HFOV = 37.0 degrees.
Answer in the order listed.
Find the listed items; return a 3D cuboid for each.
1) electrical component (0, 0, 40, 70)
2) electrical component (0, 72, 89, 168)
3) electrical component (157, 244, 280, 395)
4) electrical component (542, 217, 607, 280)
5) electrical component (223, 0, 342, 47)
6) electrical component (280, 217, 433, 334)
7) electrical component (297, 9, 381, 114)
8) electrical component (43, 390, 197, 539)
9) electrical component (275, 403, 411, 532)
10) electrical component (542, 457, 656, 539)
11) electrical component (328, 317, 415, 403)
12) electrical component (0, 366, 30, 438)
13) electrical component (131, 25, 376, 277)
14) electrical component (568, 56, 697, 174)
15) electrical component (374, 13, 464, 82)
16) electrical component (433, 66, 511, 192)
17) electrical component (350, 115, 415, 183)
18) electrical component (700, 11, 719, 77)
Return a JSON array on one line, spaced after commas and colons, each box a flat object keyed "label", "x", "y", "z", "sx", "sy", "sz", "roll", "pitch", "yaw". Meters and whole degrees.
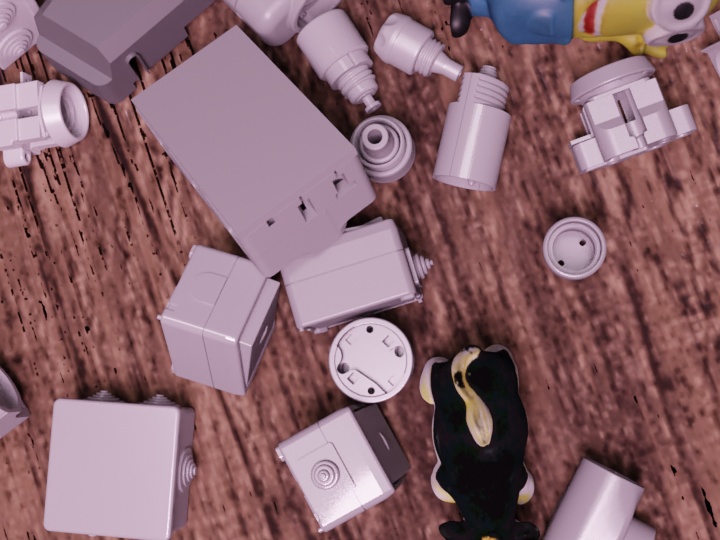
[{"label": "electrical component", "x": -0.272, "y": -0.198, "z": 0.756, "sx": 0.048, "sy": 0.099, "sz": 0.100, "roll": -44, "pitch": 81, "yaw": -10}, {"label": "electrical component", "x": -0.229, "y": -0.109, "z": 0.769, "sx": 0.055, "sy": 0.048, "sz": 0.066, "roll": -7, "pitch": 84, "yaw": 15}, {"label": "electrical component", "x": -0.089, "y": 0.039, "z": 0.715, "sx": 0.061, "sy": 0.096, "sz": 0.061, "roll": 17, "pitch": 59, "yaw": 9}, {"label": "electrical component", "x": 0.140, "y": -0.012, "z": 0.707, "sx": 0.040, "sy": 0.046, "sz": 0.040, "roll": -1, "pitch": 85, "yaw": 8}, {"label": "electrical component", "x": -0.046, "y": -0.205, "z": 0.746, "sx": 0.095, "sy": 0.054, "sz": 0.059, "roll": -44, "pitch": 81, "yaw": 2}, {"label": "electrical component", "x": 0.000, "y": 0.000, "z": 0.718, "sx": 0.096, "sy": 0.062, "sz": 0.061, "roll": -17, "pitch": 83, "yaw": 6}, {"label": "electrical component", "x": -0.011, "y": -0.143, "z": 0.743, "sx": 0.040, "sy": 0.040, "sz": 0.078, "roll": -33, "pitch": 82, "yaw": 4}, {"label": "electrical component", "x": -0.162, "y": 0.134, "z": 0.736, "sx": 0.100, "sy": 0.048, "sz": 0.099, "roll": 3, "pitch": 86, "yaw": 8}, {"label": "electrical component", "x": -0.008, "y": 0.123, "z": 0.691, "sx": 0.061, "sy": 0.096, "sz": 0.061, "roll": -30, "pitch": 82, "yaw": 4}, {"label": "electrical component", "x": 0.163, "y": 0.172, "z": 0.689, "sx": 0.079, "sy": 0.043, "sz": 0.077, "roll": 26, "pitch": 89, "yaw": 9}, {"label": "electrical component", "x": 0.010, "y": 0.060, "z": 0.719, "sx": 0.055, "sy": 0.047, "sz": 0.055, "roll": -1, "pitch": 85, "yaw": 8}, {"label": "electrical component", "x": -0.271, "y": 0.093, "z": 0.734, "sx": 0.056, "sy": 0.089, "sz": 0.050, "roll": -37, "pitch": 81, "yaw": 3}, {"label": "electrical component", "x": -0.069, "y": -0.077, "z": 0.704, "sx": 0.089, "sy": 0.061, "sz": 0.150, "roll": -37, "pitch": 55, "yaw": -6}, {"label": "electrical component", "x": 0.172, "y": -0.104, "z": 0.706, "sx": 0.078, "sy": 0.058, "sz": 0.057, "roll": -20, "pitch": 85, "yaw": 6}, {"label": "electrical component", "x": 0.042, "y": -0.149, "z": 0.739, "sx": 0.061, "sy": 0.035, "sz": 0.035, "roll": 30, "pitch": 90, "yaw": 6}, {"label": "electrical component", "x": 0.079, "y": -0.097, "z": 0.725, "sx": 0.043, "sy": 0.043, "sz": 0.081, "roll": 12, "pitch": 87, "yaw": 9}, {"label": "electrical component", "x": 0.014, "y": -0.083, "z": 0.723, "sx": 0.043, "sy": 0.062, "sz": 0.043, "roll": -1, "pitch": 85, "yaw": 8}, {"label": "electrical component", "x": 0.266, "y": -0.140, "z": 0.697, "sx": 0.064, "sy": 0.042, "sz": 0.081, "roll": -28, "pitch": 93, "yaw": -3}]
